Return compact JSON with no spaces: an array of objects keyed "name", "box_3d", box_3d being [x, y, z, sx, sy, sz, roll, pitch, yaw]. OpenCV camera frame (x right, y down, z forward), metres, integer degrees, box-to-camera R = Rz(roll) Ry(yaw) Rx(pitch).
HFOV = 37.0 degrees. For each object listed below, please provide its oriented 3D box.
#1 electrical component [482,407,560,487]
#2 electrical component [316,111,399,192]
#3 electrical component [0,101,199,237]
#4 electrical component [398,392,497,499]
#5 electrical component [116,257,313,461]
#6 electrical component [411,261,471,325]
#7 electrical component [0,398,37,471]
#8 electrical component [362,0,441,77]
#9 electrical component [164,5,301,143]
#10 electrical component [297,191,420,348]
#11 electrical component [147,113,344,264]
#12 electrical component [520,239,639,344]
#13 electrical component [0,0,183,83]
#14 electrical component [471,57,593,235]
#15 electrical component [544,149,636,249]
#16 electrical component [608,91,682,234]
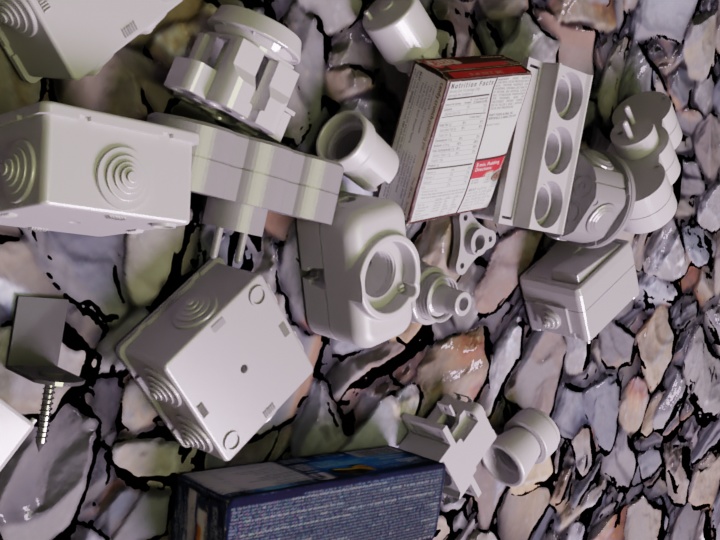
[{"name":"electrical component","box_3d":[0.134,0.146,0.894,0.055,0.045,0.045,-35,122,-35]},{"name":"electrical component","box_3d":[-0.001,-0.077,0.711,0.046,0.040,0.040,36,74,-49]},{"name":"electrical component","box_3d":[-0.142,-0.046,0.537,0.100,0.100,0.048,7,82,-45]},{"name":"electrical component","box_3d":[0.070,0.134,0.830,0.063,0.042,0.081,-48,130,-28]},{"name":"electrical component","box_3d":[-0.084,0.055,0.652,0.099,0.048,0.099,-46,128,-27]},{"name":"electrical component","box_3d":[0.051,0.018,0.768,0.048,0.062,0.048,-13,108,-42]},{"name":"electrical component","box_3d":[-0.218,0.066,0.513,0.061,0.062,0.096,-56,132,-20]},{"name":"electrical component","box_3d":[0.034,-0.153,0.726,0.040,0.040,0.078,-56,132,-20]},{"name":"electrical component","box_3d":[-0.068,-0.116,0.622,0.078,0.058,0.057,26,84,-45]},{"name":"electrical component","box_3d":[0.000,0.000,0.715,0.054,0.059,0.095,-21,114,-40]},{"name":"electrical component","box_3d":[-0.072,-0.041,0.639,0.138,0.052,0.073,12,91,-46]},{"name":"electrical component","box_3d":[0.179,0.013,0.894,0.096,0.062,0.061,-38,124,-33]},{"name":"electrical component","box_3d":[-0.146,-0.153,0.541,0.099,0.048,0.099,-48,131,-30]},{"name":"electrical component","box_3d":[0.128,-0.093,0.817,0.079,0.063,0.121,7,95,-45]},{"name":"electrical component","box_3d":[0.175,-0.059,0.862,0.051,0.080,0.080,7,94,-40]},{"name":"electrical component","box_3d":[0.234,-0.104,0.902,0.073,0.052,0.138,56,38,-38]}]
